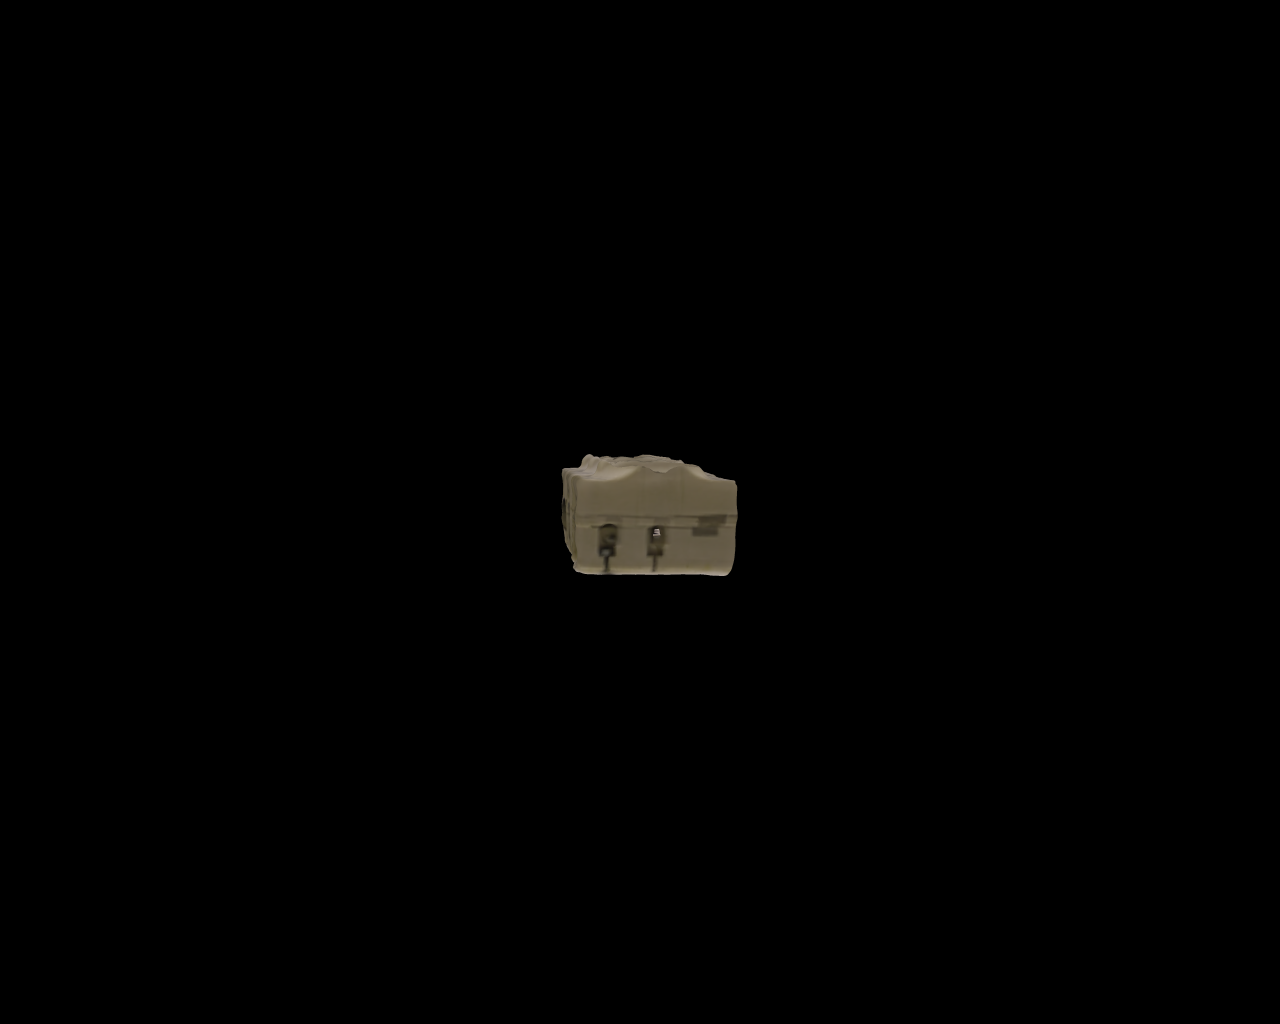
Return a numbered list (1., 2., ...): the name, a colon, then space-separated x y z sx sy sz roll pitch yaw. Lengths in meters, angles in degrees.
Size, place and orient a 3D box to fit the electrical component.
1. electrical component: 0.001 -0.003 0.650 0.089 0.061 0.150 -1 5 -7
